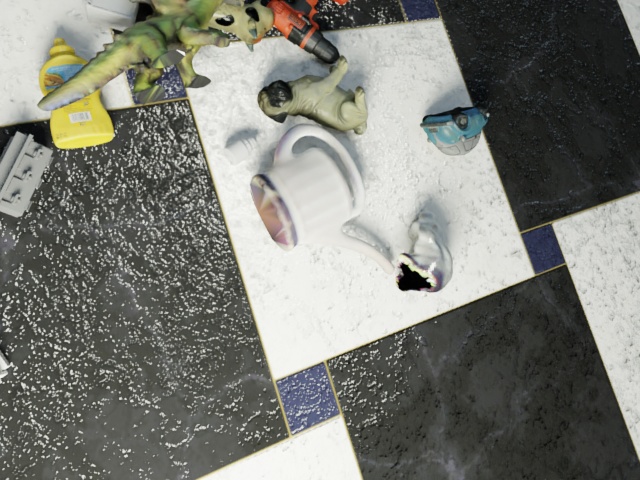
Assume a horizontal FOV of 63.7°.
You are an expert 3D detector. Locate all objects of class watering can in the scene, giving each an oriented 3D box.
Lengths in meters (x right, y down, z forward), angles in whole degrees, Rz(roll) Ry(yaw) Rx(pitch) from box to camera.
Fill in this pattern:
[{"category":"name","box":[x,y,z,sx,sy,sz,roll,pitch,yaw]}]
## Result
[{"category":"watering can","box":[0.003,-0.049,0.982,0.226,0.103,0.347,-28,94,-23]}]

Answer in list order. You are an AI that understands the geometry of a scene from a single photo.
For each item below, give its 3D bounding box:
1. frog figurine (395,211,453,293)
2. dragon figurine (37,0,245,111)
[{"category":"frog figurine","box":[0.225,0.023,1.045,0.162,0.123,0.134,-53,133,-31]},{"category":"dragon figurine","box":[-0.305,-0.379,0.896,0.413,0.120,0.245,-20,77,-18]}]
